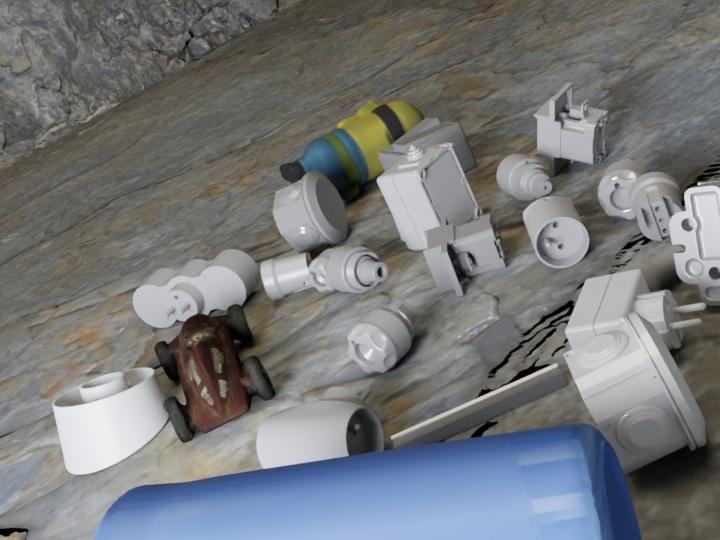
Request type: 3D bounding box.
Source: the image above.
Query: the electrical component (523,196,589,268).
[{"bbox_3d":[0.159,-0.037,0.882,0.043,0.043,0.081,-22,21,10],"label":"electrical component"}]

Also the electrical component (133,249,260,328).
[{"bbox_3d":[-0.175,0.028,1.099,0.138,0.052,0.073,-15,23,27],"label":"electrical component"}]

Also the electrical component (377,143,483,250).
[{"bbox_3d":[0.061,-0.074,1.009,0.061,0.096,0.062,-5,29,45],"label":"electrical component"}]

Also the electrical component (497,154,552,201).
[{"bbox_3d":[0.157,-0.084,1.003,0.040,0.040,0.078,-28,20,-6],"label":"electrical component"}]

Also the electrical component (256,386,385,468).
[{"bbox_3d":[-0.019,0.107,0.735,0.077,0.044,0.079,-10,25,36],"label":"electrical component"}]

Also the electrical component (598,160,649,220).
[{"bbox_3d":[0.222,-0.072,0.893,0.043,0.043,0.062,-14,22,27],"label":"electrical component"}]

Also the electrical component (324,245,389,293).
[{"bbox_3d":[0.000,0.000,0.977,0.043,0.043,0.062,-38,25,-30],"label":"electrical component"}]

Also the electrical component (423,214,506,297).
[{"bbox_3d":[0.090,-0.017,0.915,0.064,0.042,0.081,-19,22,12],"label":"electrical component"}]

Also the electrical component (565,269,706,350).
[{"bbox_3d":[0.179,0.034,0.679,0.077,0.047,0.065,-13,24,31],"label":"electrical component"}]

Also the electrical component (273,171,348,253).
[{"bbox_3d":[-0.051,-0.060,1.133,0.051,0.080,0.080,-22,20,24],"label":"electrical component"}]

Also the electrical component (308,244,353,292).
[{"bbox_3d":[-0.023,-0.006,1.031,0.035,0.035,0.061,-10,24,36],"label":"electrical component"}]

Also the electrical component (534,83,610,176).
[{"bbox_3d":[0.203,-0.131,1.027,0.064,0.081,0.042,18,42,30],"label":"electrical component"}]

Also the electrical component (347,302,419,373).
[{"bbox_3d":[0.022,0.049,0.833,0.043,0.043,0.062,-5,28,44],"label":"electrical component"}]

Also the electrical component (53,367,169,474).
[{"bbox_3d":[-0.214,0.125,0.925,0.099,0.064,0.099,-15,10,3],"label":"electrical component"}]

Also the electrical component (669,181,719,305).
[{"bbox_3d":[0.244,-0.022,0.711,0.058,0.078,0.057,-4,11,44],"label":"electrical component"}]

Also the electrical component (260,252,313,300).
[{"bbox_3d":[-0.069,0.005,1.053,0.046,0.040,0.040,-16,22,9],"label":"electrical component"}]

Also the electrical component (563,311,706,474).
[{"bbox_3d":[0.150,0.067,0.587,0.051,0.080,0.080,-28,20,10],"label":"electrical component"}]

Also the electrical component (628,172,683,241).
[{"bbox_3d":[0.231,-0.049,0.835,0.040,0.040,0.046,-19,27,17],"label":"electrical component"}]

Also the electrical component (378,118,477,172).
[{"bbox_3d":[0.066,-0.120,1.169,0.096,0.061,0.062,-32,21,-17],"label":"electrical component"}]
